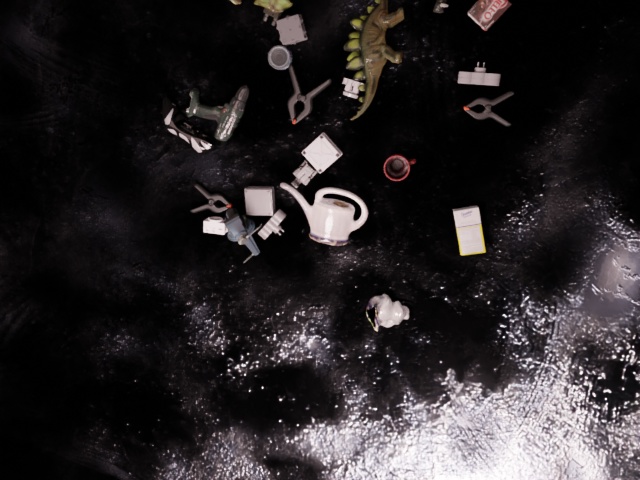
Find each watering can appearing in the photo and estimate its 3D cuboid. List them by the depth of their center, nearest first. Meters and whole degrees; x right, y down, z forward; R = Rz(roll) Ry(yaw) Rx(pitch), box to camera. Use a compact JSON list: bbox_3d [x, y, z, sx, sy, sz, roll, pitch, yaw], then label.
[{"bbox_3d":[0.006,-0.099,1.962,0.348,0.105,0.221,12,109,6],"label":"watering can"}]

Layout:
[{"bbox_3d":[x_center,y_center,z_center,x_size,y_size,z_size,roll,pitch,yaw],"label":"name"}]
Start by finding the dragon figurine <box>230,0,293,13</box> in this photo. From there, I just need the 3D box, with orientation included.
[{"bbox_3d":[-0.154,-0.912,1.771,0.409,0.124,0.238,-5,114,13],"label":"dragon figurine"}]

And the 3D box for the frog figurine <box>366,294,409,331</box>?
[{"bbox_3d":[0.269,0.278,2.042,0.160,0.122,0.137,-15,97,-23],"label":"frog figurine"}]
